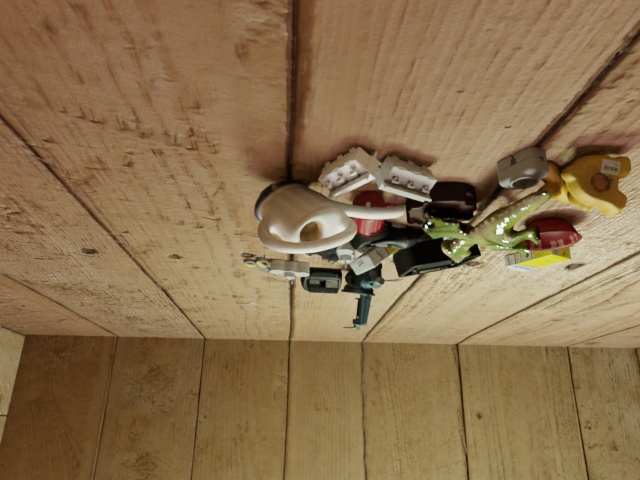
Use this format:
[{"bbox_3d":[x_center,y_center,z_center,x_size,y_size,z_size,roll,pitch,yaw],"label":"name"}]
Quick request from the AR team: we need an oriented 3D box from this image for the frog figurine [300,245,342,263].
[{"bbox_3d":[-0.011,-0.009,1.428,0.137,0.121,0.161,-5,-164,-8],"label":"frog figurine"}]

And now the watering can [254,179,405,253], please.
[{"bbox_3d":[0.003,-0.057,1.140,0.350,0.227,0.102,-18,130,-34],"label":"watering can"}]

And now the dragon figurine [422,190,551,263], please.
[{"bbox_3d":[0.357,-0.028,1.177,0.242,0.124,0.403,-4,159,8],"label":"dragon figurine"}]
